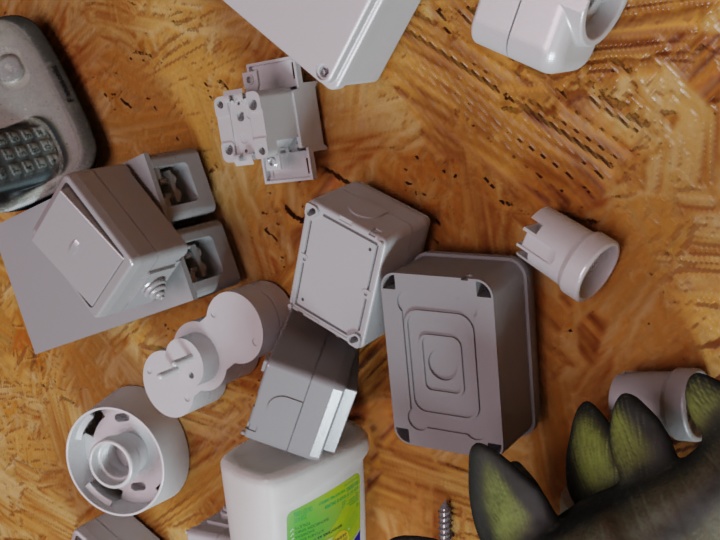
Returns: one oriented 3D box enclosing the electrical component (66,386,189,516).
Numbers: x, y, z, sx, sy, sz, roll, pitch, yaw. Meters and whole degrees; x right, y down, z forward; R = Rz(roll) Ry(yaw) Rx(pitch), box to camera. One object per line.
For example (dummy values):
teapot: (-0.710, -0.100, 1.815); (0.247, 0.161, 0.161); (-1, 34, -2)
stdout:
electrical component: (-0.185, 0.146, 0.864); (0.099, 0.064, 0.099); (4, 101, 20)

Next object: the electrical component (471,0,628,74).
electrical component: (0.107, -0.156, 0.572); (0.059, 0.054, 0.095); (30, 118, 26)

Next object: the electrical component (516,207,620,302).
electrical component: (0.118, -0.010, 0.612); (0.046, 0.040, 0.040); (36, 120, 29)

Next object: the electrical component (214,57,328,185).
electrical component: (-0.059, -0.095, 0.699); (0.042, 0.064, 0.081); (-3, 101, 37)

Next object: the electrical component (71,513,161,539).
electrical component: (-0.194, 0.253, 0.885); (0.096, 0.061, 0.061); (33, 119, 24)

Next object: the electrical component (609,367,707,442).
electrical component: (0.167, 0.074, 0.599); (0.046, 0.040, 0.040); (-3, 100, 41)

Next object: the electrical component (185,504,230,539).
electrical component: (-0.083, 0.216, 0.797); (0.061, 0.062, 0.096); (2, 103, 35)

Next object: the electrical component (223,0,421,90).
electrical component: (-0.018, -0.184, 0.651); (0.109, 0.056, 0.108); (42, 122, 19)

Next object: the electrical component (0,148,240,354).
electrical component: (-0.184, -0.013, 0.810); (0.186, 0.060, 0.105); (-18, 91, 37)

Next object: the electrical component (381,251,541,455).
electrical component: (0.063, 0.048, 0.650); (0.078, 0.057, 0.113); (4, 108, 34)

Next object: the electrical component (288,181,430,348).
electrical component: (0.000, 0.000, 0.688); (0.062, 0.061, 0.096); (29, 125, 26)

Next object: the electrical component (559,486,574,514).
electrical component: (0.139, 0.143, 0.633); (0.043, 0.043, 0.081); (11, 108, 33)

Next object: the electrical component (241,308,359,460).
electrical component: (-0.032, 0.072, 0.714); (0.061, 0.096, 0.061); (19, 115, 0)

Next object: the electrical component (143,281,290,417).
electrical component: (-0.114, 0.062, 0.772); (0.138, 0.074, 0.052); (-39, 79, 35)

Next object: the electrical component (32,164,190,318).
electrical component: (-0.166, -0.015, 0.719); (0.096, 0.061, 0.061); (50, 124, 14)
